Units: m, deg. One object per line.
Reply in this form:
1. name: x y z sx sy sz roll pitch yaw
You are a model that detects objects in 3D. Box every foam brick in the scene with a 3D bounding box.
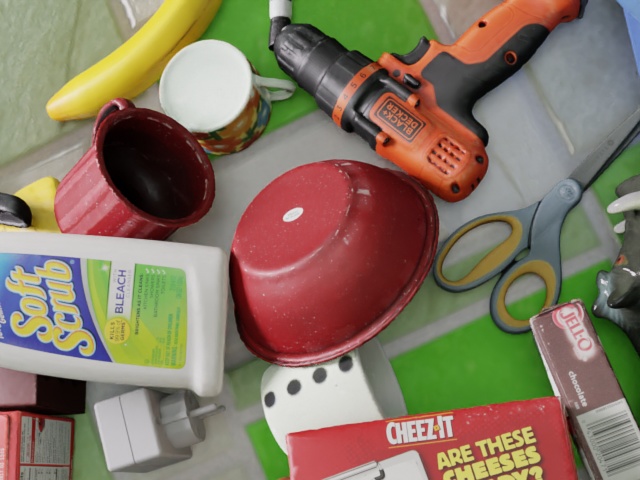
1. foam brick: -0.205 0.095 0.753 0.051 0.078 0.053 -4 76 13

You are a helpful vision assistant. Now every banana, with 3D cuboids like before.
1. banana: -0.128 -0.159 0.819 0.070 0.037 0.198 34 84 35

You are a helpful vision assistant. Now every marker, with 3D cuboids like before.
1. marker: -0.029 -0.197 0.813 0.020 0.020 0.121 -2 77 12

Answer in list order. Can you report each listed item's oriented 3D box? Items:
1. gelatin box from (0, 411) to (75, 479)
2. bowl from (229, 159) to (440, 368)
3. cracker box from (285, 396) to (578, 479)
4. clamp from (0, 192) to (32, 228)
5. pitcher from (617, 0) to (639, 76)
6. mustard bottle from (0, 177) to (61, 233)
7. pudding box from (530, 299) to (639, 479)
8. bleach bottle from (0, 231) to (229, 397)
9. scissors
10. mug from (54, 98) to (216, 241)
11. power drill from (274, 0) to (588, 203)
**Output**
1. gelatin box: -0.201 0.157 0.732 0.030 0.089 0.073 -3 77 11
2. bowl: -0.005 0.001 0.702 0.162 0.055 0.162 -23 42 22
3. cracker box: 0.074 0.209 0.602 0.164 0.072 0.214 -9 66 5
4. clamp: -0.319 -0.020 0.792 0.164 0.036 0.210 -42 53 -8
5. pitcher: 0.246 -0.176 0.688 0.149 0.145 0.243 -9 78 13
6. mustard bottle: -0.258 0.036 0.789 0.191 0.058 0.096 -27 73 6
7. pudding box: 0.168 0.099 0.665 0.039 0.090 0.113 -21 74 8
8. bleach bottle: -0.187 0.046 0.689 0.250 0.068 0.102 3 88 -8
9. scissors: 0.173 -0.011 0.728 0.202 0.016 0.096 -31 74 4
10. mug: -0.137 -0.043 0.750 0.082 0.093 0.117 -37 65 42
11. power drill: 0.083 -0.145 0.758 0.184 0.057 0.187 40 91 14
